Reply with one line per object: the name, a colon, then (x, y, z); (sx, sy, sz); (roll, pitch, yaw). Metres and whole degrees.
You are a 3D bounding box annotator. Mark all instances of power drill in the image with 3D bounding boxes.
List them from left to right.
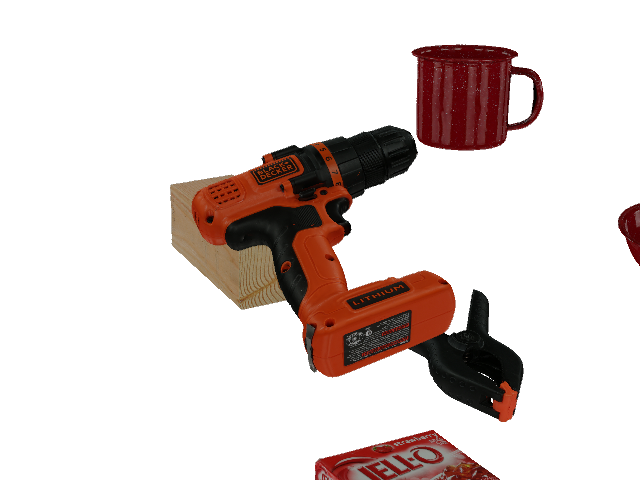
power drill: (0.020, -0.001, 0.773); (0.184, 0.057, 0.188); (-22, 48, -14)

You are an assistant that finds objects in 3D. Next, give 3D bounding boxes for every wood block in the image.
wood block: (-0.102, -0.003, 1.295); (0.090, 0.090, 0.206); (-11, 25, -27)

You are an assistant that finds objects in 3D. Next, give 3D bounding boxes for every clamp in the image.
clamp: (0.130, 0.093, 0.928); (0.120, 0.039, 0.172); (-17, 37, -24)

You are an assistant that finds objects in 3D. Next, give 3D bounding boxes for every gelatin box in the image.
gelatin box: (0.051, 0.143, 0.604); (0.089, 0.030, 0.073); (-6, 22, -33)

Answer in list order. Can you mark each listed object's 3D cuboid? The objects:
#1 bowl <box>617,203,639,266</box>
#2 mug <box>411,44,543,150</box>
bowl: (0.401, 0.011, 1.150); (0.162, 0.055, 0.162); (-1, 26, 0)
mug: (0.139, -0.127, 0.949); (0.117, 0.081, 0.093); (4, 18, 12)
